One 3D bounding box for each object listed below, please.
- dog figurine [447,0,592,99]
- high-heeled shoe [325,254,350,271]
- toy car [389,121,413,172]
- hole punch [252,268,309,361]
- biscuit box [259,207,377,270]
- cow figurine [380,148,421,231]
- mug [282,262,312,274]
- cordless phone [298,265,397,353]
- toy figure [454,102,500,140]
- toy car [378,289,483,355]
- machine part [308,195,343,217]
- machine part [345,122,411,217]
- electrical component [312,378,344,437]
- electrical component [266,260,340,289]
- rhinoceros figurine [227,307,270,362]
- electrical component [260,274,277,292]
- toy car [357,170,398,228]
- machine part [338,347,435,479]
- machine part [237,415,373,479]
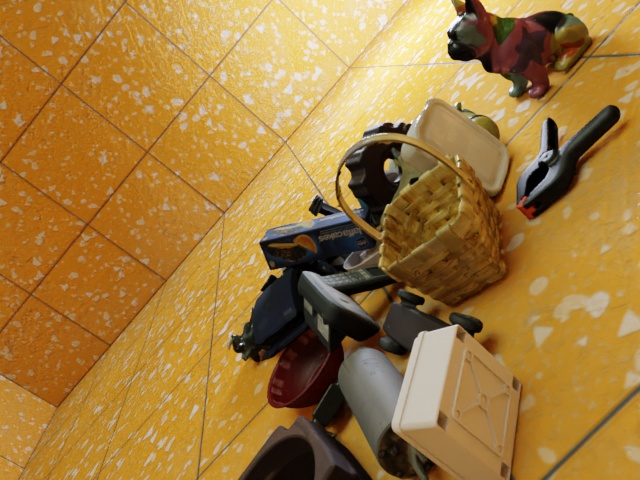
[{"bbox_3d":[0.319,-0.349,0.902,0.191,0.219,0.108,-48,21,11],"label":"dog figurine"},{"bbox_3d":[0.000,0.075,1.114,0.248,0.086,0.145,-57,39,34],"label":"high-heeled shoe"},{"bbox_3d":[0.202,-0.207,1.166,0.073,0.056,0.202,-31,26,46],"label":"toy car"},{"bbox_3d":[-0.063,0.124,0.927,0.142,0.092,0.116,-39,8,24],"label":"hole punch"},{"bbox_3d":[-0.002,-0.003,0.948,0.203,0.062,0.059,-13,21,18],"label":"biscuit box"},{"bbox_3d":[0.160,-0.080,0.897,0.085,0.127,0.195,-14,42,57],"label":"cow figurine"},{"bbox_3d":[-0.044,0.028,1.055,0.110,0.081,0.107,31,112,47],"label":"mug"},{"bbox_3d":[0.071,0.086,0.815,0.184,0.088,0.147,-14,22,-18],"label":"cordless phone"},{"bbox_3d":[0.260,-0.196,0.966,0.089,0.082,0.180,-46,16,19],"label":"toy figure"},{"bbox_3d":[0.135,0.121,0.673,0.202,0.053,0.089,-163,91,-73],"label":"toy car"},{"bbox_3d":[0.046,-0.044,1.086,0.039,0.139,0.084,-60,15,16],"label":"machine part"},{"bbox_3d":[0.135,-0.129,0.994,0.179,0.179,0.056,-55,21,-15],"label":"machine part"},{"bbox_3d":[0.018,0.236,0.746,0.102,0.045,0.078,-55,-11,-22],"label":"electrical component"},{"bbox_3d":[-0.023,0.097,1.005,0.134,0.115,0.058,-42,23,24],"label":"electrical component"},{"bbox_3d":[-0.126,0.204,1.128,0.190,0.073,0.112,-22,44,54],"label":"rhinoceros figurine"},{"bbox_3d":[-0.089,0.127,1.170,0.048,0.075,0.119,-57,-11,-22],"label":"electrical component"},{"bbox_3d":[0.123,-0.095,1.087,0.103,0.109,0.162,-24,9,7],"label":"toy car"},{"bbox_3d":[0.076,0.193,0.627,0.079,0.079,0.243,-50,17,3],"label":"machine part"},{"bbox_3d":[-0.034,0.325,0.618,0.201,0.087,0.201,-52,16,-8],"label":"machine part"}]
